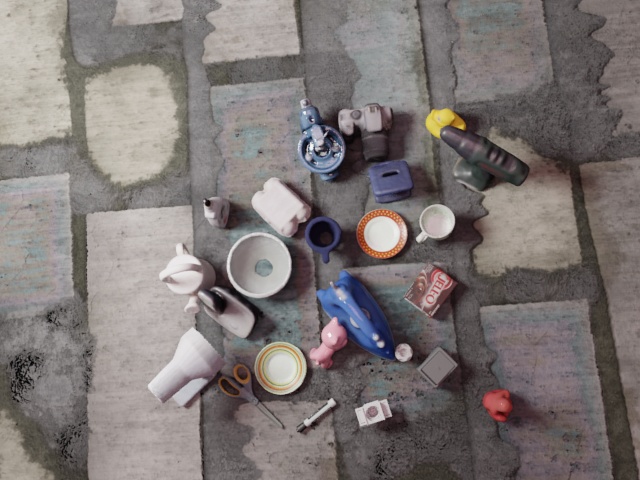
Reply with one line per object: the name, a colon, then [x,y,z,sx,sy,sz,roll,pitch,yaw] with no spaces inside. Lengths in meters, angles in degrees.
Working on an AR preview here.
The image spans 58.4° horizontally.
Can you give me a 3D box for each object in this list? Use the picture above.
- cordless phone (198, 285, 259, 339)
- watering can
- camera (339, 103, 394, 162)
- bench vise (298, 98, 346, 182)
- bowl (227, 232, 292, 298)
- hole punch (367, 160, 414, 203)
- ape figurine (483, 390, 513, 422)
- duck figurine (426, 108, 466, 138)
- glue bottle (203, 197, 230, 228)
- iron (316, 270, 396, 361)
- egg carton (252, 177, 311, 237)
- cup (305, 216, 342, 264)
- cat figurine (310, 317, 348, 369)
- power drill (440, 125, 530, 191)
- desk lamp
cordless phone: [-0.230,0.174,1.404,0.147,0.185,0.094,32,85,8]
watering can: [-0.327,0.093,1.419,0.101,0.194,0.173,-38,81,-1]
camera: [0.124,-0.276,1.485,0.143,0.101,0.137,-7,81,4]
bench vise: [-0.019,-0.260,1.433,0.121,0.220,0.207,-37,81,-1]
bowl: [-0.150,0.067,1.470,0.167,0.075,0.167,-1,82,4]
hole punch: [0.179,-0.155,1.468,0.108,0.091,0.101,-12,81,3]
ape figurine: [0.433,0.394,1.370,0.076,0.092,0.078,31,85,8]
duck figurine: [0.329,-0.308,1.482,0.104,0.086,0.077,21,84,7]
glue bottle: [-0.268,-0.079,1.450,0.037,0.173,0.078,5,82,6]
iron: [0.103,0.196,1.398,0.118,0.141,0.258,-40,81,-2]
egg carton: [-0.102,-0.084,1.490,0.150,0.069,0.107,42,87,9]
cup: [0.013,0.005,1.456,0.091,0.095,0.118,-8,81,3]
cat figurine: [0.024,0.255,1.408,0.067,0.118,0.128,32,85,8]
power drill: [0.386,-0.191,1.399,0.229,0.208,0.076,26,85,8]
desk lamp: [-0.316,0.313,1.376,0.118,0.213,0.203,44,87,9]
